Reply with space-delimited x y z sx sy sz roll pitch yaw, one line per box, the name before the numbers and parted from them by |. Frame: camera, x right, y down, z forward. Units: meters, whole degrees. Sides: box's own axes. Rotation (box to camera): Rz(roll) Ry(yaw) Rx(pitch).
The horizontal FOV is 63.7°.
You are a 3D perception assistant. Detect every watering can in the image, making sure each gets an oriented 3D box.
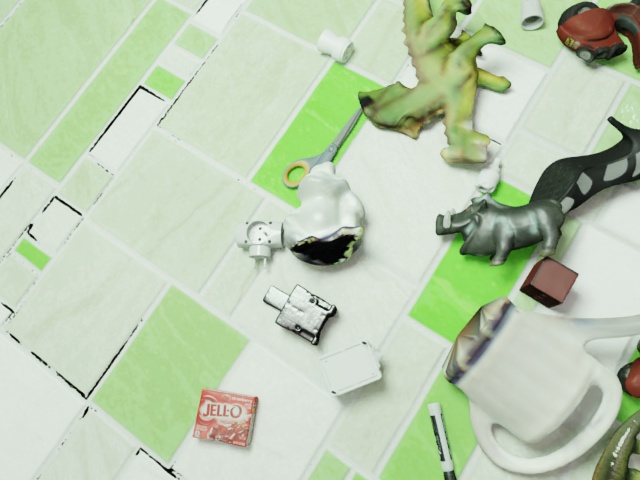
watering can | 0.318 0.162 0.717 0.226 0.344 0.104 37 13 15

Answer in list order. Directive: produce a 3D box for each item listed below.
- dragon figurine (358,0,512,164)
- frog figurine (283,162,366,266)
dragon figurine | 0.172 -0.298 0.896 0.242 0.415 0.121 -38 -18 4
frog figurine | 0.003 -0.043 0.847 0.137 0.163 0.120 -24 -40 13
